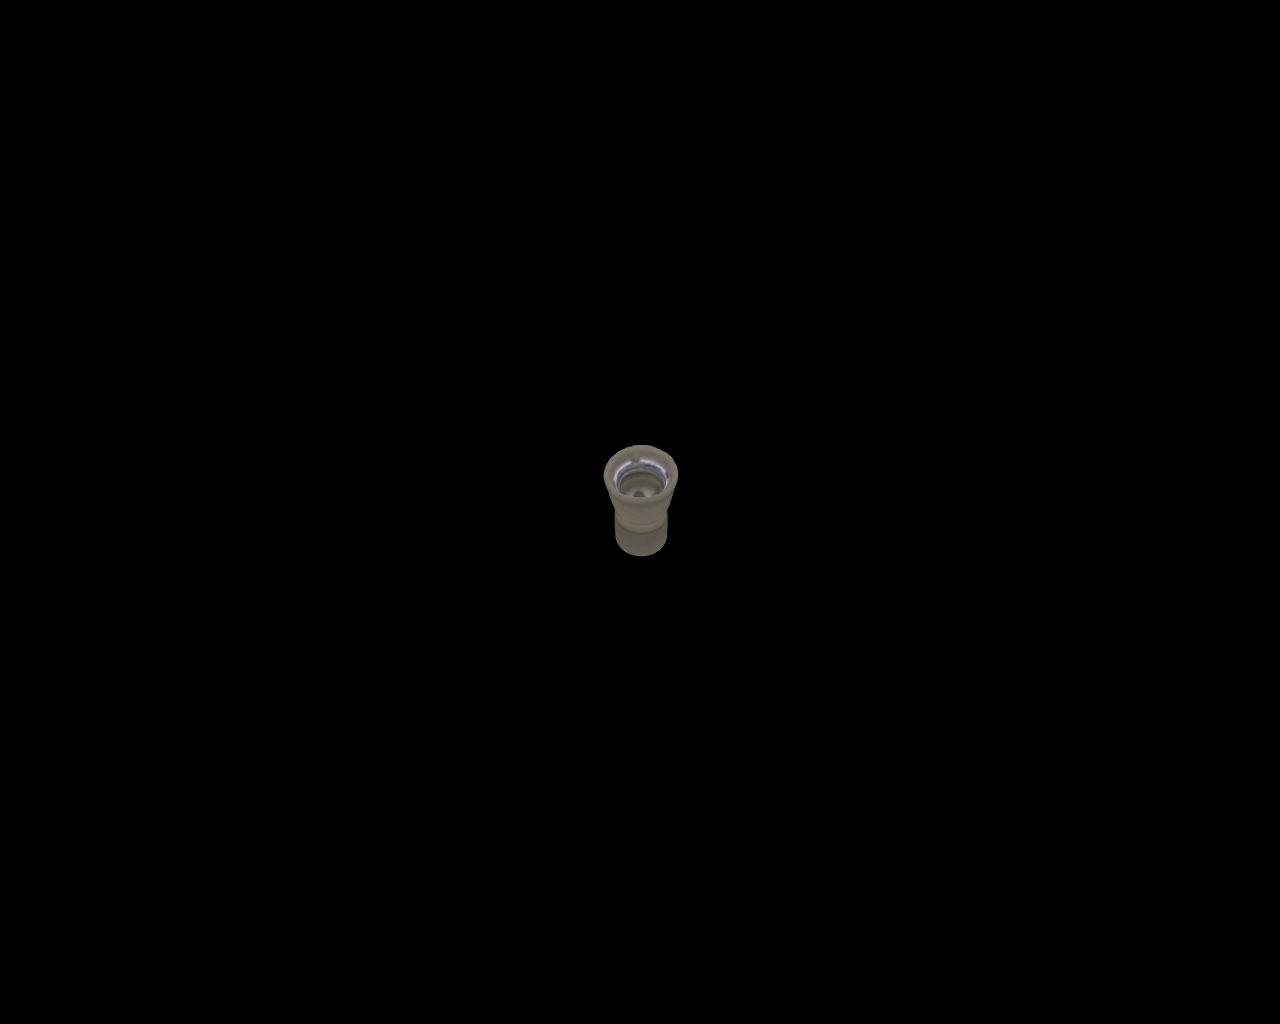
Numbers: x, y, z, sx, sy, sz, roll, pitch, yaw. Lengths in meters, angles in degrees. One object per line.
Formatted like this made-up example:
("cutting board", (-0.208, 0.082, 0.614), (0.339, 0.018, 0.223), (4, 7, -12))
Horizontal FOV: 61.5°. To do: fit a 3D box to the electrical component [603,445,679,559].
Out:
("electrical component", (0.001, -0.003, 0.650), (0.044, 0.044, 0.065), (0, -41, 0))
